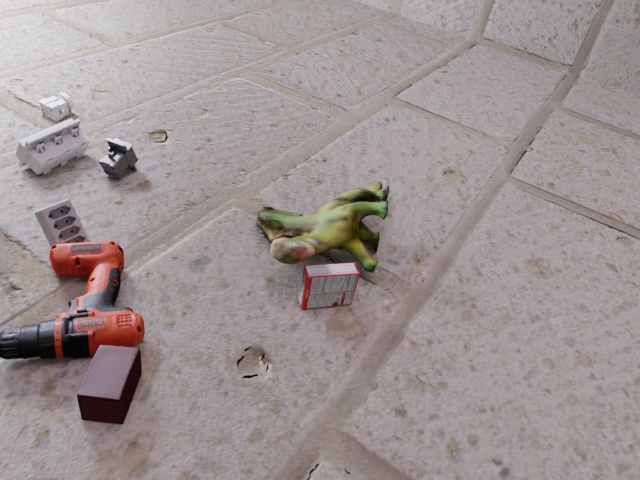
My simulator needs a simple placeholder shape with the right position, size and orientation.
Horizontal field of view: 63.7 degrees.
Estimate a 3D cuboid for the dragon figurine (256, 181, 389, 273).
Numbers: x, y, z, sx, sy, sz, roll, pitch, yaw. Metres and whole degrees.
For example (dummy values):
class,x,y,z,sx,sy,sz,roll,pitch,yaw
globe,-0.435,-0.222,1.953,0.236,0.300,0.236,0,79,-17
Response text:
class,x,y,z,sx,sy,sz,roll,pitch,yaw
dragon figurine,0.003,-0.049,0.965,0.243,0.120,0.417,6,22,3
